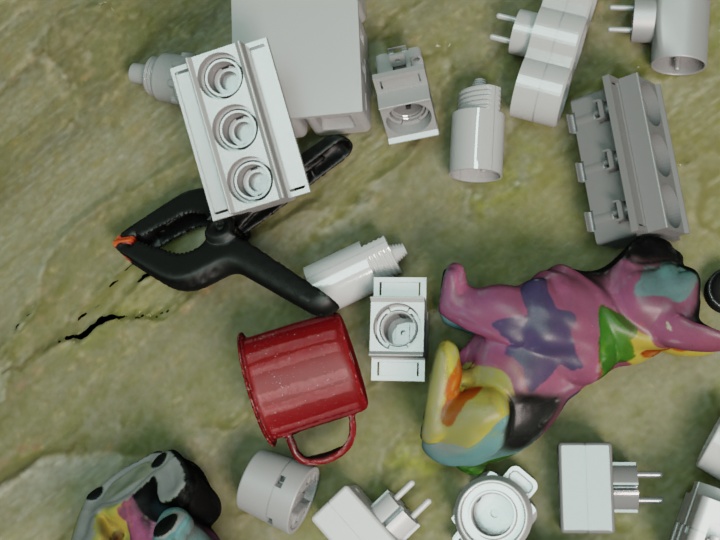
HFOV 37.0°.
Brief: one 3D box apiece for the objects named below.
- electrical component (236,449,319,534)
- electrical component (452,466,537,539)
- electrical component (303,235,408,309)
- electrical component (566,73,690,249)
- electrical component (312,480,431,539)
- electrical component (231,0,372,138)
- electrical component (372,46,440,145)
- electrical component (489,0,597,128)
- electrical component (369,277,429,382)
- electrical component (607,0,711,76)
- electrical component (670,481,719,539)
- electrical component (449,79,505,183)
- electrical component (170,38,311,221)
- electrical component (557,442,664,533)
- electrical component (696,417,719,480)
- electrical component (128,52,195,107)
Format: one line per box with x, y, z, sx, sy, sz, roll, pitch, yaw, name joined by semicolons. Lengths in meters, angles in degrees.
-0.065;0.172;0.843;0.047;0.055;0.055;19;83;16;electrical component
0.101;0.184;0.811;0.058;0.057;0.078;40;88;14;electrical component
0.000;0.000;0.868;0.081;0.043;0.043;-25;77;4;electrical component
0.207;-0.081;0.834;0.063;0.079;0.121;-16;76;36;electrical component
0.021;0.195;0.827;0.076;0.047;0.083;-44;76;0;electrical component
-0.049;-0.207;0.906;0.105;0.060;0.186;-4;79;9;electrical component
0.037;-0.143;0.876;0.042;0.081;0.063;-9;56;8;electrical component
0.143;-0.190;0.874;0.074;0.052;0.138;17;83;12;electrical component
0.032;0.048;0.844;0.042;0.064;0.081;1;80;8;electrical component
0.240;-0.200;0.864;0.079;0.044;0.077;4;80;10;electrical component
0.301;0.206;0.757;0.150;0.089;0.061;20;84;12;electrical component
0.096;-0.116;0.873;0.043;0.043;0.081;2;80;10;electrical component
-0.089;-0.107;0.832;0.079;0.063;0.121;-16;89;9;electrical component
0.188;0.162;0.805;0.077;0.047;0.065;-2;80;9;electrical component
0.281;0.134;0.792;0.047;0.055;0.055;28;85;17;electrical component
-0.169;-0.166;0.927;0.062;0.048;0.048;11;82;18;electrical component
